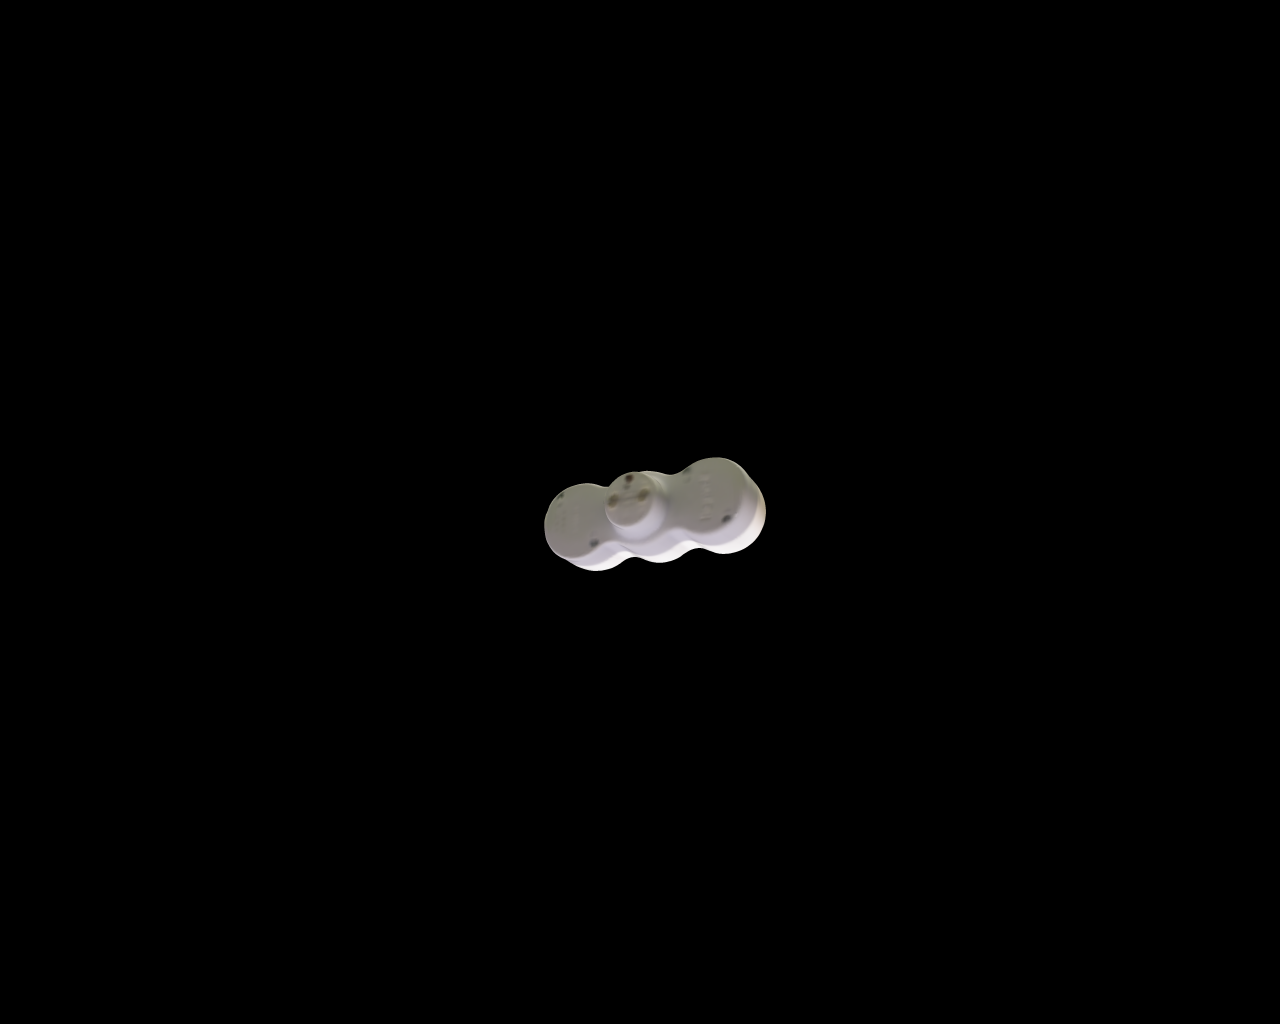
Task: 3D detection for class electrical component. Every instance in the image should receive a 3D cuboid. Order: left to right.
[{"bbox_3d":[0.001,-0.003,0.650,0.138,0.052,0.073,-9,-23,22],"label":"electrical component"}]
